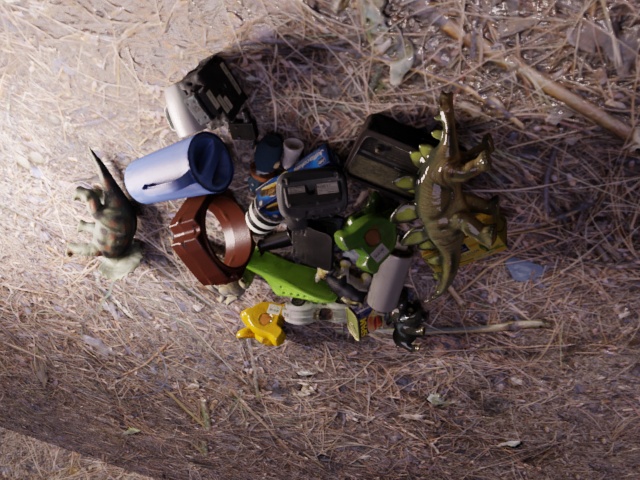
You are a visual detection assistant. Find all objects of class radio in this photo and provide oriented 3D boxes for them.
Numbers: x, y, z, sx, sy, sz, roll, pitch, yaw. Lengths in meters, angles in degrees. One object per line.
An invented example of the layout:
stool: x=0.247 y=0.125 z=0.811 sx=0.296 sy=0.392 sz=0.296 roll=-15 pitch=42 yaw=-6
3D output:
radio: x=0.173 y=-0.153 z=1.082 sx=0.230 sy=0.073 sz=0.131 roll=21 pitch=135 yaw=-2

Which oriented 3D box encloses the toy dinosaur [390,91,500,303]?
toy dinosaur: x=0.242 y=-0.054 z=1.035 sx=0.199 sy=0.105 sz=0.470 roll=3 pitch=123 yaw=26

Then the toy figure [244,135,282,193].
toy figure: x=-0.122 y=-0.162 z=1.184 sx=0.058 sy=0.064 sz=0.154 roll=-9 pitch=148 yaw=-28

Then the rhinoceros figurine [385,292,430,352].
rhinoceros figurine: x=0.225 y=0.211 z=1.403 sx=0.112 sy=0.073 sz=0.190 roll=12 pitch=136 yaw=22

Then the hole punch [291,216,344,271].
hole punch: x=-0.003 y=-0.004 z=1.274 sx=0.116 sy=0.092 sz=0.142 roll=19 pitch=133 yaw=20

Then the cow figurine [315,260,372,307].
cow figurine: x=0.045 y=0.100 z=1.338 sx=0.167 sy=0.098 sz=0.068 roll=31 pitch=139 yaw=-11

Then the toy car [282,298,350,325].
toy car: x=0.000 y=0.187 z=1.432 sx=0.202 sy=0.056 sz=0.073 roll=-3 pitch=133 yaw=-8

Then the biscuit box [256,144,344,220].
biscuit box: x=-0.044 y=-0.123 z=1.155 sx=0.203 sy=0.059 sz=0.062 roll=-31 pitch=139 yaw=25

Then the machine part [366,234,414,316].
machine part: x=0.166 y=0.087 z=1.281 sx=0.079 sy=0.079 sz=0.243 roll=16 pitch=124 yaw=4

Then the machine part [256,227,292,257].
machine part: x=-0.092 y=0.002 z=1.330 sx=0.139 sy=0.039 sz=0.084 roll=-19 pitch=132 yaw=16

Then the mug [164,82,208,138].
mug: x=-0.285 y=-0.276 z=1.127 sx=0.110 sy=0.081 sz=0.107 roll=-2 pitch=115 yaw=41

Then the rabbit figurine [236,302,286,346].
rabbit figurine: x=-0.156 y=0.257 z=1.539 sx=0.162 sy=0.122 sz=0.173 roll=2 pitch=151 yaw=8

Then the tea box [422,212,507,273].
tea box: x=0.311 y=-0.002 z=1.157 sx=0.170 sy=0.098 sz=0.068 roll=-28 pitch=118 yaw=34

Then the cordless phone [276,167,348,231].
cordless phone: x=-0.013 y=-0.068 z=1.133 sx=0.147 sy=0.089 sz=0.184 roll=-7 pitch=153 yaw=-2

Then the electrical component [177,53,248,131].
electrical component: x=-0.212 y=-0.284 z=1.051 sx=0.058 sy=0.134 sz=0.114 roll=-17 pitch=121 yaw=30

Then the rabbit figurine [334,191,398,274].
rabbit figurine: x=0.097 y=-0.029 z=1.183 sx=0.121 sy=0.170 sz=0.159 roll=36 pitch=91 yaw=-17

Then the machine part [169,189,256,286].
machine part: x=-0.244 y=-0.010 z=1.262 sx=0.087 sy=0.201 sz=0.201 roll=-15 pitch=124 yaw=28

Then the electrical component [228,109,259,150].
electrical component: x=-0.167 y=-0.237 z=1.156 sx=0.063 sy=0.021 sz=0.093 roll=2 pitch=132 yaw=17

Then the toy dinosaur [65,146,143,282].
toy dinosaur: x=-0.542 y=-0.041 z=1.400 sx=0.192 sy=0.131 sz=0.404 roll=16 pitch=131 yaw=-13

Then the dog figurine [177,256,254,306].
dog figurine: x=-0.275 y=0.066 z=1.381 sx=0.190 sy=0.121 sz=0.172 roll=43 pitch=145 yaw=-20
